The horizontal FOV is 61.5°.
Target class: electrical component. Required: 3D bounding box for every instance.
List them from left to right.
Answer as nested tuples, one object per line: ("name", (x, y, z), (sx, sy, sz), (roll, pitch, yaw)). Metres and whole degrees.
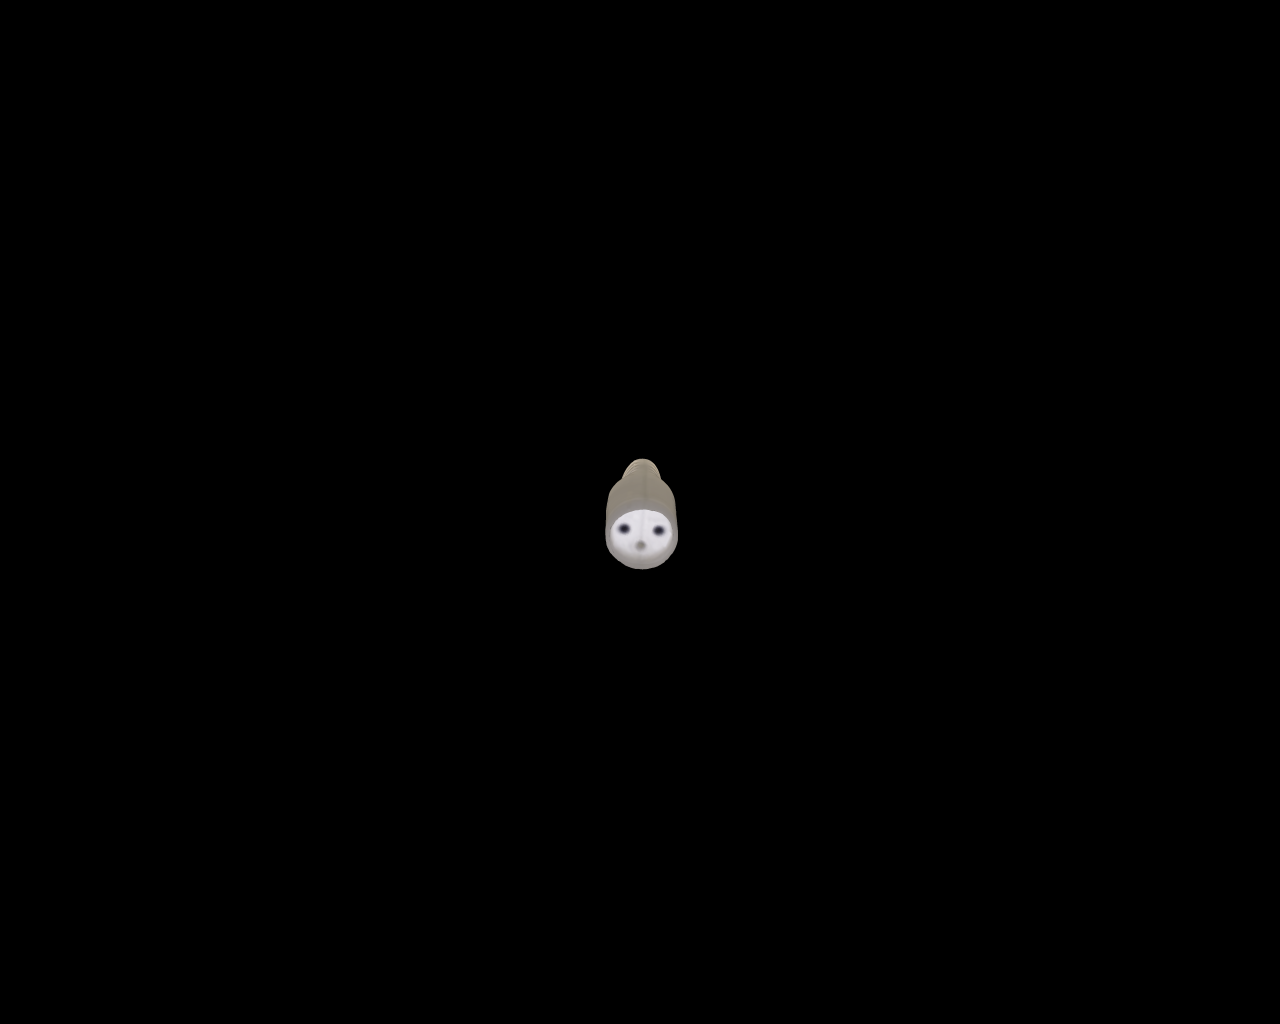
("electrical component", (0.001, -0.003, 0.650), (0.043, 0.043, 0.081), (0, 28, 0))
